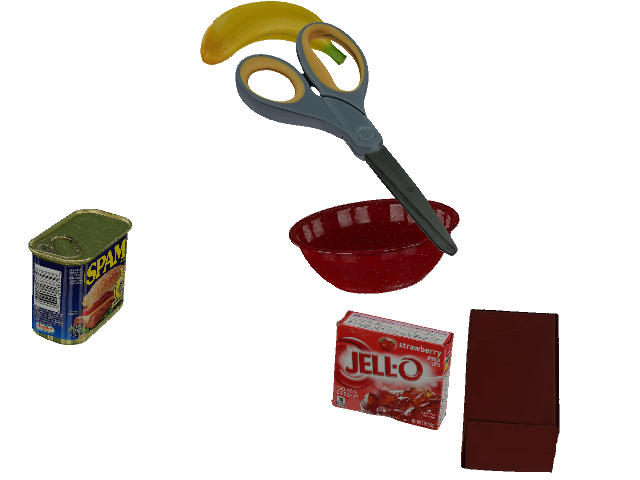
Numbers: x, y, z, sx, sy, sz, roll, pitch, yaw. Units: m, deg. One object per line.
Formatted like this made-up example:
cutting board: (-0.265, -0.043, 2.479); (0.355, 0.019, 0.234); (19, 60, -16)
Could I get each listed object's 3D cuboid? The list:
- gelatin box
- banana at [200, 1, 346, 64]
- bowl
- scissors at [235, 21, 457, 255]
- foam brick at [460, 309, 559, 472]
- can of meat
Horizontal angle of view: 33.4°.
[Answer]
gelatin box: (0.055, 0.100, 0.825); (0.089, 0.073, 0.030); (11, 23, 19)
banana: (-0.052, -0.204, 1.042); (0.197, 0.070, 0.037); (-12, -33, -46)
bowl: (0.053, 0.009, 1.011); (0.162, 0.055, 0.162); (-7, 18, 2)
scissors: (0.007, -0.062, 0.656); (0.096, 0.202, 0.016); (-11, -37, -10)
foam brick: (0.108, 0.085, 0.605); (0.051, 0.078, 0.053); (4, -40, 8)
can of meat: (-0.208, 0.031, 0.927); (0.057, 0.084, 0.102); (15, 26, 13)
